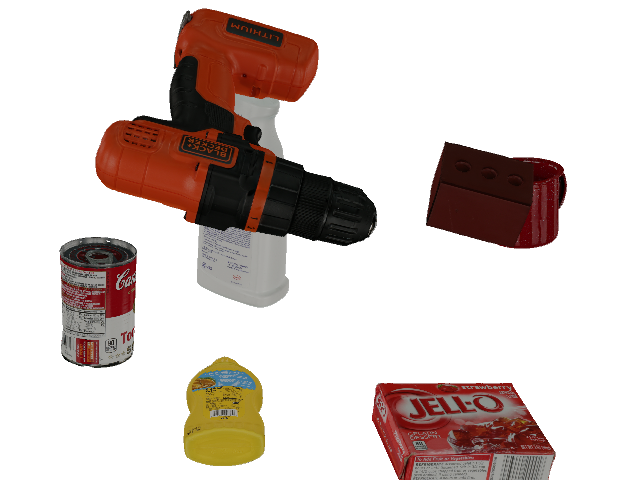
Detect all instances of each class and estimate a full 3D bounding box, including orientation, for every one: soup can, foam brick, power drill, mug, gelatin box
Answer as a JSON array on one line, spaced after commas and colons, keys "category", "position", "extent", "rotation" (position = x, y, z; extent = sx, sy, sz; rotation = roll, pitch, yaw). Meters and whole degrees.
[{"category": "soup can", "position": [-0.202, 0.056, 0.969], "extent": [0.068, 0.102, 0.068], "rotation": [4, 20, -2]}, {"category": "foam brick", "position": [0.131, -0.037, 0.873], "extent": [0.078, 0.051, 0.053], "rotation": [14, 44, 0]}, {"category": "power drill", "position": [-0.046, -0.079, 0.737], "extent": [0.184, 0.057, 0.187], "rotation": [16, 40, -7]}, {"category": "mug", "position": [0.237, -0.045, 1.217], "extent": [0.117, 0.081, 0.093], "rotation": [-21, 27, -35]}, {"category": "gelatin box", "position": [0.081, 0.113, 0.622], "extent": [0.089, 0.030, 0.073], "rotation": [2, 24, -13]}]

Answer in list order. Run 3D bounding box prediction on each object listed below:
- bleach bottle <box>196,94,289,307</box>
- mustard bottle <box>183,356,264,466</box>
[{"category": "bleach bottle", "position": [-0.075, -0.061, 1.115], "extent": [0.103, 0.251, 0.068], "rotation": [18, 27, 24]}, {"category": "mustard bottle", "position": [-0.120, 0.203, 1.336], "extent": [0.096, 0.058, 0.191], "rotation": [-3, 26, -4]}]
